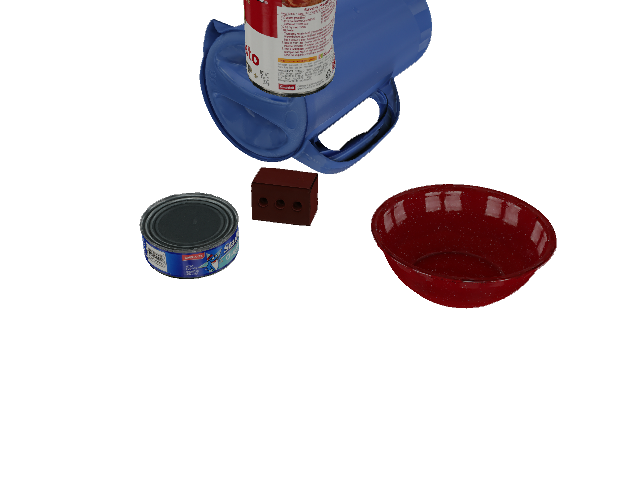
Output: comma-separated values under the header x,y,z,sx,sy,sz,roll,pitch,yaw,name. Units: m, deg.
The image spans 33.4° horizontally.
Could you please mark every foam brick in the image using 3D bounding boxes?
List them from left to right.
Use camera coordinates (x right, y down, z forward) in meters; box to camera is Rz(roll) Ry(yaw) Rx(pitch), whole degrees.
x,y,z,sx,sy,sz,roll,pitch,yaw,name
-0.045,-0.056,1.345,0.078,0.053,0.051,6,29,11,foam brick

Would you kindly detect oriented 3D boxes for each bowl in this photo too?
x,y,z,sx,sy,sz,roll,pitch,yaw,name
0.123,0.012,0.944,0.162,0.055,0.162,1,33,-1,bowl

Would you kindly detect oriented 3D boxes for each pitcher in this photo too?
x,y,z,sx,sy,sz,roll,pitch,yaw,name
0.012,-0.176,1.065,0.145,0.149,0.242,15,37,37,pitcher

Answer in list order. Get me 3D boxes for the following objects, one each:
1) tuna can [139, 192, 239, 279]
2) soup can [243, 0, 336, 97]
x,y,z,sx,sy,sz,roll,pitch,yaw,name
-0.114,-0.004,0.937,0.086,0.034,0.086,0,37,0,tuna can
-0.020,-0.161,0.753,0.068,0.102,0.068,1,45,-1,soup can
